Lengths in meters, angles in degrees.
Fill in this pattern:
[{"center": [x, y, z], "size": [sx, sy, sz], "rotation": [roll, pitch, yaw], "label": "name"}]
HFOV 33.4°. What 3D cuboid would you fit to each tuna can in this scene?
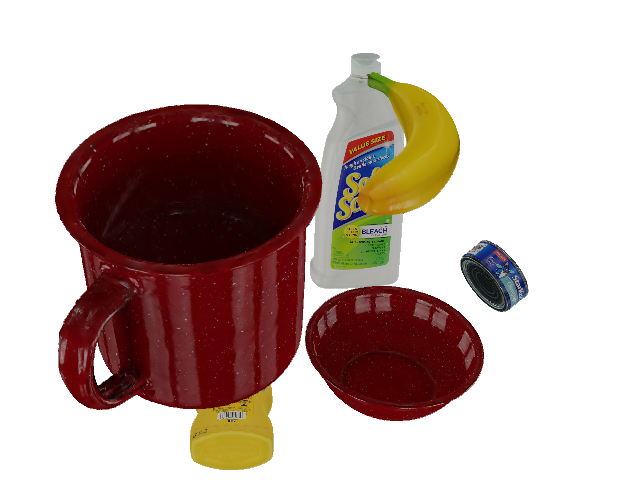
[{"center": [0.208, 0.044, 1.287], "size": [0.033, 0.086, 0.086], "rotation": [-37, 11, -15], "label": "tuna can"}]

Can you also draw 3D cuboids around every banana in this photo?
[{"center": [0.063, -0.064, 0.742], "size": [0.069, 0.037, 0.197], "rotation": [4, 30, 2], "label": "banana"}]

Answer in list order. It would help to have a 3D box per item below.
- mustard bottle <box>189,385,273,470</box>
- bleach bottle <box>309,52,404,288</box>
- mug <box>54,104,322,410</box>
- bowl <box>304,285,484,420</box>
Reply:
[{"center": [-0.106, 0.199, 1.299], "size": [0.096, 0.058, 0.191], "rotation": [-2, 27, -2], "label": "mustard bottle"}, {"center": [0.039, -0.074, 1.142], "size": [0.102, 0.251, 0.068], "rotation": [-3, 24, -5], "label": "bleach bottle"}, {"center": [-0.052, 0.016, 0.392], "size": [0.093, 0.081, 0.117], "rotation": [21, 46, 19], "label": "mug"}, {"center": [0.064, 0.112, 0.972], "size": [0.162, 0.055, 0.162], "rotation": [4, 37, -3], "label": "bowl"}]
